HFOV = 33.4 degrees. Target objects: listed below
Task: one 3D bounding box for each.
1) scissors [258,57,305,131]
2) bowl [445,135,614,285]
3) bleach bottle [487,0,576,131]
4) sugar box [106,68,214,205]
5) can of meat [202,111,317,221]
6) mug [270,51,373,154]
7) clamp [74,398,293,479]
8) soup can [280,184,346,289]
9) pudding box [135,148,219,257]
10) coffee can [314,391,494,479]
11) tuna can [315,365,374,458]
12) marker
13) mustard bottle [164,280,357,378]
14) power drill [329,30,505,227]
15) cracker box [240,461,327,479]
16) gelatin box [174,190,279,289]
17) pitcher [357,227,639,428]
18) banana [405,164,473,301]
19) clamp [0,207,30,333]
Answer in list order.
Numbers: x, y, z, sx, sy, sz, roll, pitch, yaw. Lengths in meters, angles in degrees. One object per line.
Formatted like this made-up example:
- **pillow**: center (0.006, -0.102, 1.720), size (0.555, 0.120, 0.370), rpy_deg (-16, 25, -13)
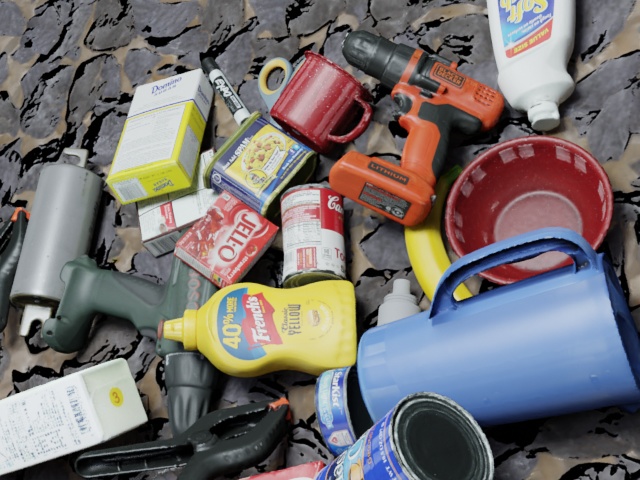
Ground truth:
- **scissors**: center (-0.062, -0.137, 1.243), size (0.096, 0.016, 0.201), rpy_deg (27, 79, 33)
- **bowl**: center (0.207, -0.020, 1.041), size (0.162, 0.055, 0.162), rpy_deg (-10, 62, 19)
- **bleach bottle**: center (0.232, -0.233, 1.133), size (0.103, 0.068, 0.251), rpy_deg (-12, 64, 19)
- **sugar box**: center (-0.183, -0.123, 1.243), size (0.093, 0.048, 0.176), rpy_deg (-13, 39, 19)
- **can of meat**: center (-0.064, -0.078, 1.170), size (0.084, 0.057, 0.102), rpy_deg (34, 67, 14)
- **mug**: center (0.007, -0.143, 1.173), size (0.117, 0.093, 0.081), rpy_deg (33, 86, 33)
- **clamp**: center (-0.109, 0.207, 1.010), size (0.209, 0.036, 0.165), rpy_deg (-19, 23, -26)
- **soup can**: center (-0.007, 0.001, 1.119), size (0.069, 0.068, 0.102), rpy_deg (-11, 62, 19)
- **pudding box**: center (-0.155, -0.044, 1.225), size (0.113, 0.039, 0.090), rpy_deg (-21, 56, 10)
- **coffee can**: center (0.067, 0.209, 0.918), size (0.141, 0.102, 0.103), rpy_deg (-50, 46, 41)
- **tuna can**: center (0.026, 0.163, 1.013), size (0.034, 0.086, 0.086), rpy_deg (-14, 61, 19)
- **marker**: center (-0.113, -0.180, 1.285), size (0.020, 0.020, 0.121), rpy_deg (-36, 56, 4)
- **mustard bottle**: center (-0.060, 0.089, 1.067), size (0.191, 0.058, 0.096), rpy_deg (-1, 63, 0)
- **power drill**: center (0.080, -0.119, 1.089), size (0.184, 0.057, 0.187), rpy_deg (25, 62, 5)
- **cracker box**: center (-0.078, 0.311, 0.980), size (0.214, 0.072, 0.164), rpy_deg (-16, 60, 7)
- **gelatin box**: center (-0.097, 0.001, 1.119), size (0.073, 0.030, 0.089), rpy_deg (35, 60, 7)
- **pitcher**: center (0.157, 0.095, 0.957), size (0.243, 0.144, 0.149), rpy_deg (-16, 65, 20)
- **banana**: center (0.122, 0.010, 1.075), size (0.070, 0.037, 0.198), rpy_deg (-15, 61, 16)
- **clamp**: center (-0.393, 0.043, 1.283), size (0.120, 0.039, 0.171), rpy_deg (-10, 51, 34)
